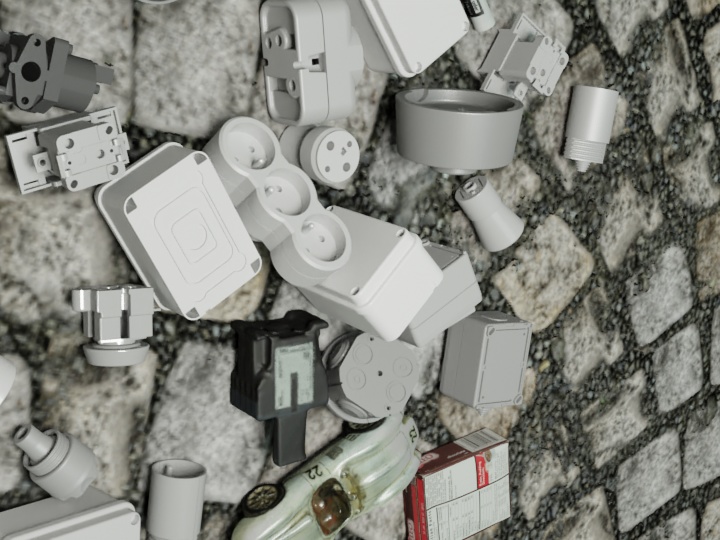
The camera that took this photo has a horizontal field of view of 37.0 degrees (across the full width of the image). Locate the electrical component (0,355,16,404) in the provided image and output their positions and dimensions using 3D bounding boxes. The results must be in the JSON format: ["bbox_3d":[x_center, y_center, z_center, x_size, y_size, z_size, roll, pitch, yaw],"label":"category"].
[{"bbox_3d":[-0.271,0.073,0.728,0.047,0.055,0.055,44,75,-32],"label":"electrical component"}]

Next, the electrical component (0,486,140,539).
[{"bbox_3d":[-0.221,0.213,0.785,0.113,0.057,0.078,-9,107,-48],"label":"electrical component"}]

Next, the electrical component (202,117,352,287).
[{"bbox_3d":[-0.073,-0.045,0.832,0.138,0.074,0.052,52,52,-3],"label":"electrical component"}]

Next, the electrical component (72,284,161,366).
[{"bbox_3d":[-0.180,0.040,0.793,0.066,0.048,0.055,-3,96,-36],"label":"electrical component"}]

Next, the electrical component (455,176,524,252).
[{"bbox_3d":[0.117,-0.054,0.992,0.044,0.044,0.065,-48,120,-17],"label":"electrical component"}]

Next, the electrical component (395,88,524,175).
[{"bbox_3d":[0.082,-0.114,0.911,0.108,0.108,0.060,-11,114,-34],"label":"electrical component"}]

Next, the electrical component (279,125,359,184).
[{"bbox_3d":[-0.033,-0.094,0.860,0.045,0.055,0.045,-10,108,-35],"label":"electrical component"}]

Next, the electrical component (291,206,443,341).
[{"bbox_3d":[0.000,0.000,0.873,0.078,0.113,0.057,-52,129,-14],"label":"electrical component"}]

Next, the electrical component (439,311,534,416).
[{"bbox_3d":[0.115,0.089,1.015,0.062,0.061,0.096,0,102,-37],"label":"electrical component"}]

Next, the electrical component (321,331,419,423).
[{"bbox_3d":[0.007,0.091,0.928,0.080,0.051,0.080,4,79,-22],"label":"electrical component"}]

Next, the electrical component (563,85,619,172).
[{"bbox_3d":[0.223,-0.136,1.047,0.043,0.043,0.081,3,101,-37],"label":"electrical component"}]

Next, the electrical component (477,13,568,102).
[{"bbox_3d":[0.148,-0.185,0.966,0.042,0.064,0.081,31,82,-39],"label":"electrical component"}]

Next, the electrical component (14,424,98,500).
[{"bbox_3d":[-0.225,0.137,0.785,0.043,0.043,0.062,-50,124,-15],"label":"electrical component"}]

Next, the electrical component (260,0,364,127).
[{"bbox_3d":[-0.037,-0.164,0.839,0.059,0.054,0.095,-15,111,-33],"label":"electrical component"}]

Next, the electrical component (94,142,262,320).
[{"bbox_3d":[-0.135,-0.030,0.799,0.078,0.057,0.113,-39,122,-23],"label":"electrical component"}]

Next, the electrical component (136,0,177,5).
[{"bbox_3d":[-0.148,-0.232,0.732,0.099,0.064,0.099,-10,108,-35],"label":"electrical component"}]

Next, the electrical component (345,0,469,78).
[{"bbox_3d":[0.030,-0.222,0.872,0.078,0.057,0.113,-43,123,-20],"label":"electrical component"}]

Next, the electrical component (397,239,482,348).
[{"bbox_3d":[0.052,0.026,0.951,0.096,0.062,0.061,-36,121,-24],"label":"electrical component"}]

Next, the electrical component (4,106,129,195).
[{"bbox_3d":[-0.195,-0.081,0.737,0.081,0.064,0.042,-22,114,-30],"label":"electrical component"}]

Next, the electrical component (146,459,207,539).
[{"bbox_3d":[-0.148,0.197,0.858,0.043,0.043,0.081,1,101,-37],"label":"electrical component"}]
